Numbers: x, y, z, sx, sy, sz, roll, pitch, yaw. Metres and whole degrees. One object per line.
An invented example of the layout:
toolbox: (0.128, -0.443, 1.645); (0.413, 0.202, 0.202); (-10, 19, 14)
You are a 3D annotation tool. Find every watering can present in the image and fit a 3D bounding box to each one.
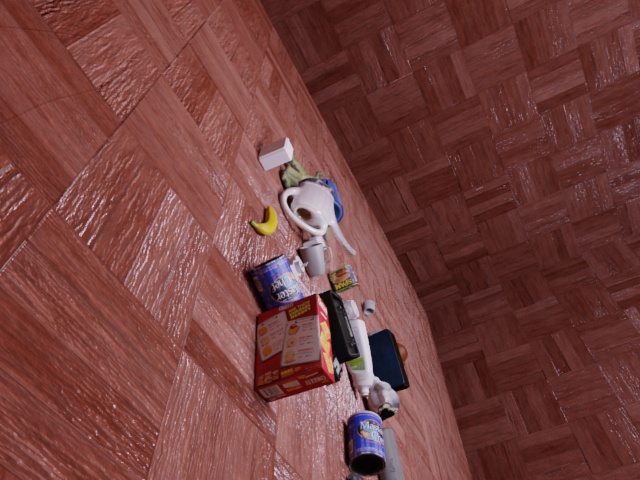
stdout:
watering can: (0.006, -0.095, 1.896); (0.345, 0.102, 0.230); (33, 47, -18)

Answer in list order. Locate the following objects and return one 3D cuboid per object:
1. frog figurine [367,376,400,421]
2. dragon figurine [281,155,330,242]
frog figurine: (0.200, 0.532, 1.777); (0.163, 0.123, 0.134); (-112, -158, -46)
dragon figurine: (-0.075, -0.193, 2.023); (0.241, 0.120, 0.419); (23, 41, -45)
